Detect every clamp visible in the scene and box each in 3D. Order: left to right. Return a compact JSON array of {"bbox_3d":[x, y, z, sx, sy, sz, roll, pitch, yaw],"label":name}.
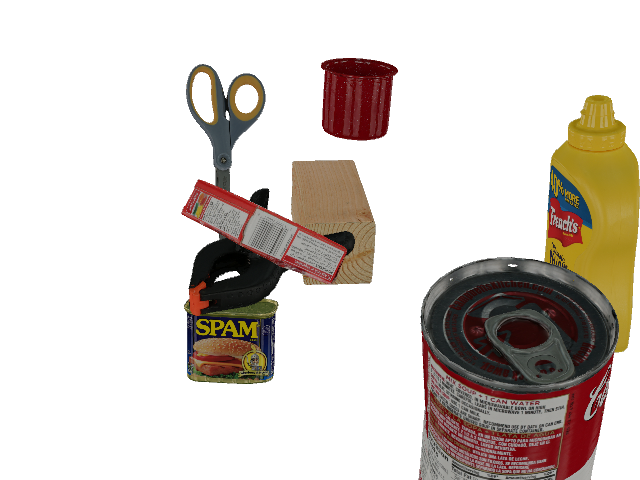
[{"bbox_3d":[-0.066,0.009,0.994,0.171,0.039,0.120,-27,43,-34],"label":"clamp"}]

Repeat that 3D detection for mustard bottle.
[{"bbox_3d":[0.204,-0.016,0.804,0.058,0.192,0.096,-6,26,-7],"label":"mustard bottle"}]

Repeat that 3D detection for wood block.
[{"bbox_3d":[0.013,-0.028,1.435,0.090,0.090,0.206,-1,27,-6],"label":"wood block"}]

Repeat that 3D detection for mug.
[{"bbox_3d":[0.051,-0.174,1.305,0.093,0.081,0.117,17,26,29],"label":"mug"}]

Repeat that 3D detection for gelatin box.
[{"bbox_3d":[-0.037,-0.005,0.713,0.089,0.030,0.073,25,0,-41],"label":"gelatin box"}]

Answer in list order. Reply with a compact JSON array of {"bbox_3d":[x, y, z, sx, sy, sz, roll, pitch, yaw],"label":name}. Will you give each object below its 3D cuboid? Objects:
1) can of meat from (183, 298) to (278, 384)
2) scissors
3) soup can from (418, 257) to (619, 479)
[{"bbox_3d":[-0.099,0.110,1.181,0.102,0.084,0.057,3,14,4],"label":"can of meat"},{"bbox_3d":[-0.090,-0.097,1.160,0.096,0.202,0.016,-15,-3,-18],"label":"scissors"},{"bbox_3d":[0.070,0.067,0.399,0.068,0.102,0.068,-2,37,1],"label":"soup can"}]
